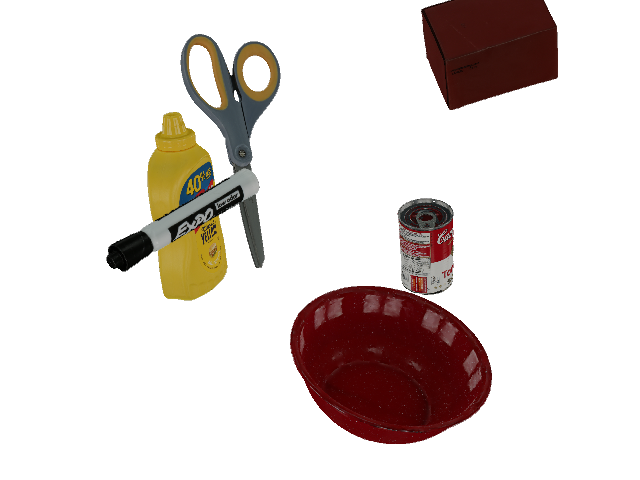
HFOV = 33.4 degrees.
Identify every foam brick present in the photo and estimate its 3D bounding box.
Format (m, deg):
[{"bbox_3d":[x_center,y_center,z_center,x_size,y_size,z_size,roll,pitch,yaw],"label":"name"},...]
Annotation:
[{"bbox_3d":[0.113,-0.131,0.712,0.078,0.051,0.053,-16,-34,0],"label":"foam brick"}]

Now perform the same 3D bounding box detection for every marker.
[{"bbox_3d":[-0.088,-0.014,0.687,0.120,0.020,0.020,-34,21,-36],"label":"marker"}]

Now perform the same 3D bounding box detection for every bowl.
[{"bbox_3d":[0.051,0.108,0.846,0.162,0.055,0.162,9,36,-7],"label":"bowl"}]

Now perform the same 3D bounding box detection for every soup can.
[{"bbox_3d":[0.131,0.009,1.327,0.068,0.102,0.068,-4,34,2],"label":"soup can"}]

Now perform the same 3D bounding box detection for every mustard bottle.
[{"bbox_3d":[-0.142,-0.040,1.118,0.058,0.191,0.096,5,26,23],"label":"mustard bottle"}]

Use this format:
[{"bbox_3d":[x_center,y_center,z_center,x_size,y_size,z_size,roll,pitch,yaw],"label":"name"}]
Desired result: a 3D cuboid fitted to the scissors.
[{"bbox_3d":[-0.055,-0.085,0.907,0.096,0.202,0.016,-24,-1,-27],"label":"scissors"}]
